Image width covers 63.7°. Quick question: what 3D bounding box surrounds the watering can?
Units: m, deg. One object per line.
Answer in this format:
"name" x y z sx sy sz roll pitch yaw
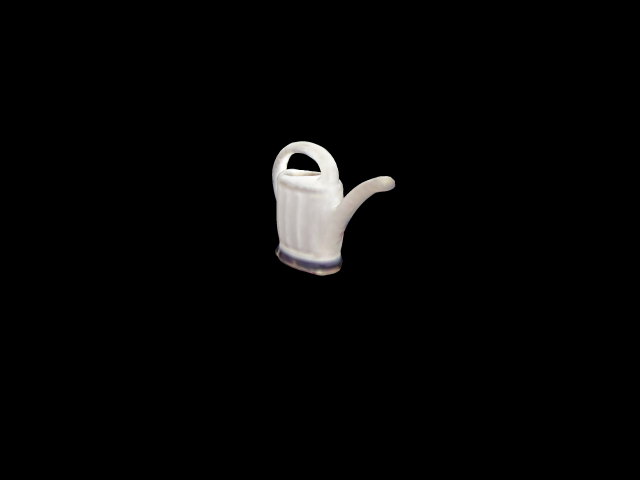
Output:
"watering can" 0.003 -0.043 0.850 0.104 0.221 0.351 -10 21 -28
